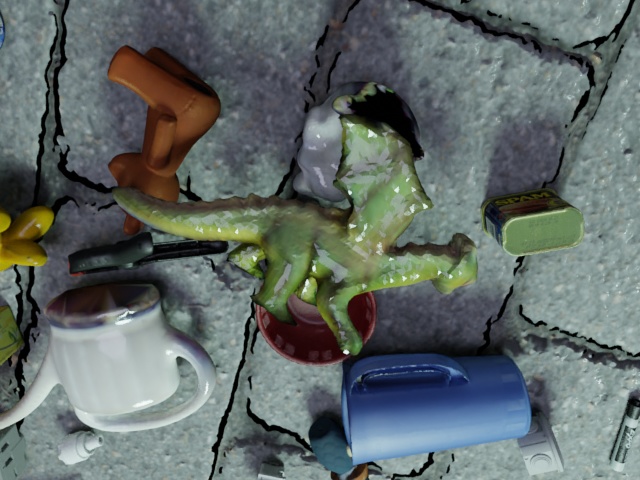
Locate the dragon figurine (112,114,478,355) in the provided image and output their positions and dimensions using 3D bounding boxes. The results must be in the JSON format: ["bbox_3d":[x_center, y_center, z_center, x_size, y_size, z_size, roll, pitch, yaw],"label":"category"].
[{"bbox_3d":[0.002,-0.029,0.568,0.408,0.240,0.124,31,-164,-13],"label":"dragon figurine"}]

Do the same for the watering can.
[{"bbox_3d":[-0.321,0.171,0.711,0.105,0.347,0.221,-85,-12,-74],"label":"watering can"}]

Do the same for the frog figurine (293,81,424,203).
[{"bbox_3d":[0.040,-0.110,0.631,0.137,0.156,0.125,16,-122,-20],"label":"frog figurine"}]
